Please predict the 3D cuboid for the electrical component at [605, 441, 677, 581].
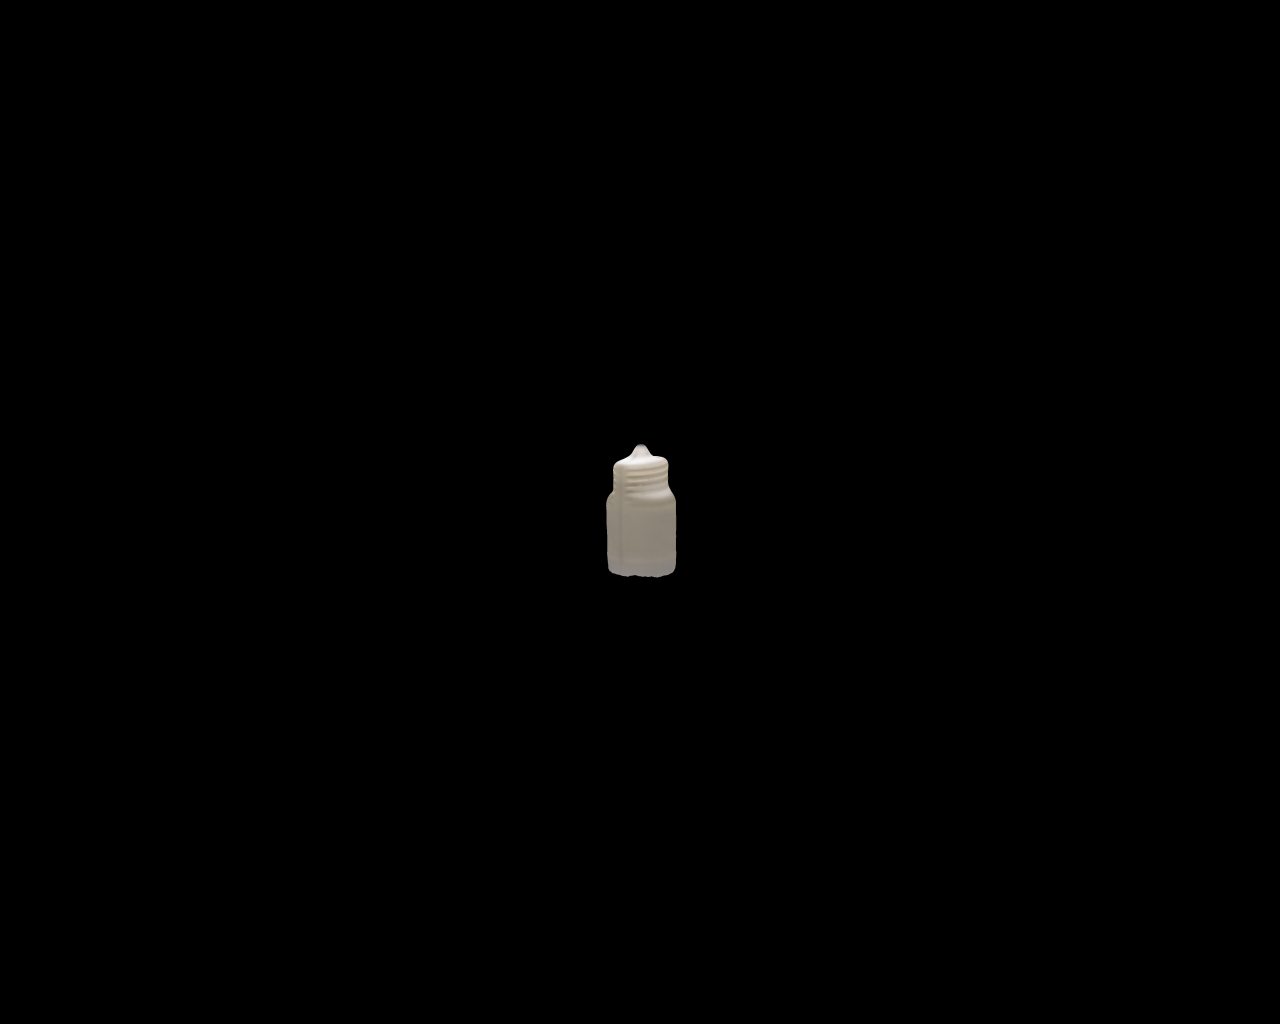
[{"bbox_3d":[0.001,-0.003,0.650,0.043,0.080,0.043,0,11,0],"label":"electrical component"}]
